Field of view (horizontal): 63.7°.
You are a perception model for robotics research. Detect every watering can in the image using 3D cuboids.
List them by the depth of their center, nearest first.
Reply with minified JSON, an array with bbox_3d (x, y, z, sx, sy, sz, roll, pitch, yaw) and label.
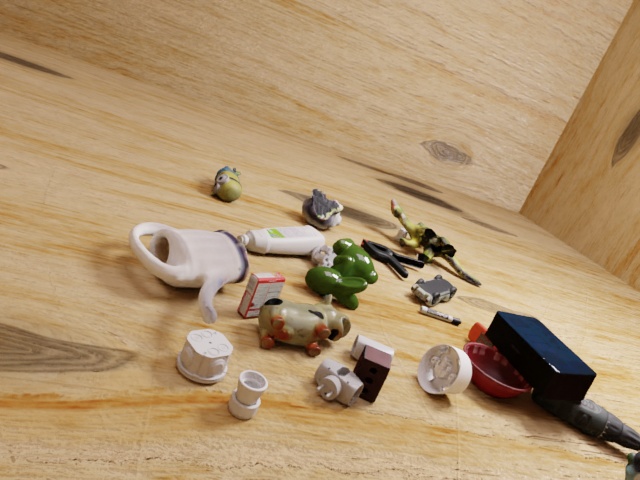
[{"bbox_3d":[-0.231,0.056,1.007,0.224,0.103,0.352,2,27,-48],"label":"watering can"}]

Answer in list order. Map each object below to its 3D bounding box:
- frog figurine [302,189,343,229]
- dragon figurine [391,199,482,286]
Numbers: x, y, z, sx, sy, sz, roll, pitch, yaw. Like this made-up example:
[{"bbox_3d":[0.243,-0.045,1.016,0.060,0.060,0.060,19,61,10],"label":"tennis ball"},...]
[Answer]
[{"bbox_3d":[0.005,-0.086,1.718,0.137,0.124,0.157,14,-18,-1],"label":"frog figurine"},{"bbox_3d":[0.405,0.001,1.854,0.409,0.120,0.247,39,22,-6],"label":"dragon figurine"}]
